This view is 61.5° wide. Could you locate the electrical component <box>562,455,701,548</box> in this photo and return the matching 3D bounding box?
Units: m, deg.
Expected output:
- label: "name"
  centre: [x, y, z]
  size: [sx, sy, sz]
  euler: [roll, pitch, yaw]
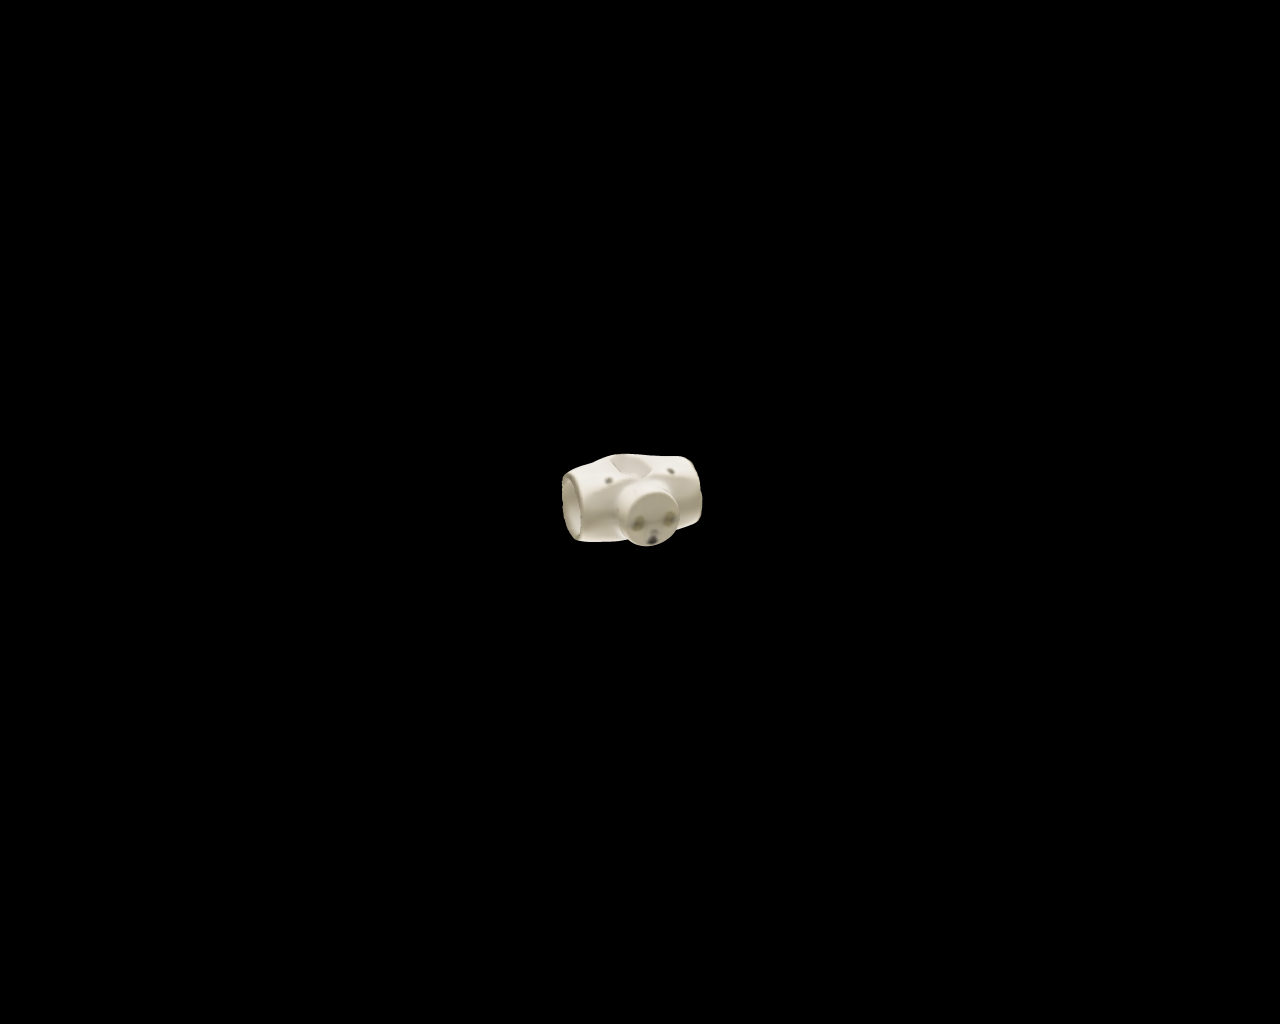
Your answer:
- label: "electrical component"
  centre: [0.001, -0.003, 0.650]
  size: [0.077, 0.043, 0.079]
  euler: [-8, 24, -18]
